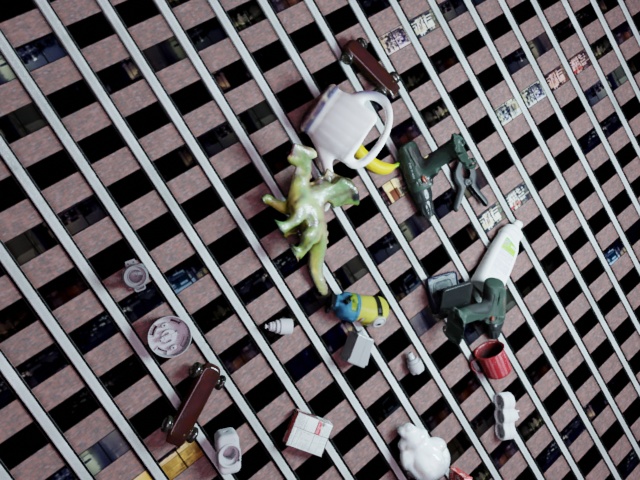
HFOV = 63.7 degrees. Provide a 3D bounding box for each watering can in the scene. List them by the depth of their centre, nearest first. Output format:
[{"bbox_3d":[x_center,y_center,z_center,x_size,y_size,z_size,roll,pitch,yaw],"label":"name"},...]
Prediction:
[{"bbox_3d":[0.042,-0.267,1.393,0.224,0.104,0.346,36,97,-1],"label":"watering can"}]

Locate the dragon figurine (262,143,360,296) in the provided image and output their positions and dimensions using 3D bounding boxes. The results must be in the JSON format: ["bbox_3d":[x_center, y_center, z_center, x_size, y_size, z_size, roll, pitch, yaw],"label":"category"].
[{"bbox_3d":[0.004,-0.068,1.351,0.244,0.124,0.404,-34,116,-7],"label":"dragon figurine"}]

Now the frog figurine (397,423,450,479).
[{"bbox_3d":[0.286,0.585,1.431,0.137,0.124,0.157,-18,106,-1],"label":"frog figurine"}]
